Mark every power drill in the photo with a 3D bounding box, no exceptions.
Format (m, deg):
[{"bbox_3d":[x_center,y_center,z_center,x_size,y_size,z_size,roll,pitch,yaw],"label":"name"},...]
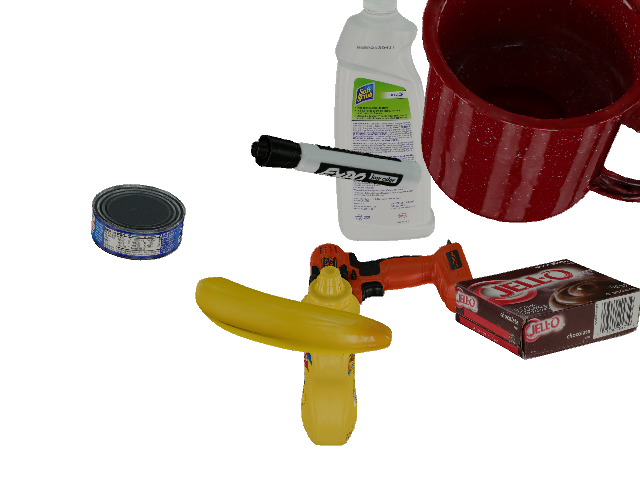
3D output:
[{"bbox_3d":[0.079,0.055,1.229,0.187,0.057,0.184,-2,28,-1],"label":"power drill"}]

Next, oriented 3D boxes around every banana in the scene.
[{"bbox_3d":[-0.037,0.055,0.831,0.198,0.037,0.069,16,27,42],"label":"banana"}]

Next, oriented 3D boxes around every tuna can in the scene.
[{"bbox_3d":[-0.169,-0.017,0.991,0.086,0.034,0.086,8,30,-5],"label":"tuna can"}]

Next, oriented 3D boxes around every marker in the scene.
[{"bbox_3d":[0.011,-0.047,0.653,0.120,0.020,0.020,7,-4,-35],"label":"marker"}]

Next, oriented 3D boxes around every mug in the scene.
[{"bbox_3d":[0.095,-0.055,0.443,0.117,0.093,0.081,31,-26,16],"label":"mug"}]

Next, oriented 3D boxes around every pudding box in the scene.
[{"bbox_3d":[0.173,0.050,0.820,0.113,0.039,0.090,-8,19,-26],"label":"pudding box"}]

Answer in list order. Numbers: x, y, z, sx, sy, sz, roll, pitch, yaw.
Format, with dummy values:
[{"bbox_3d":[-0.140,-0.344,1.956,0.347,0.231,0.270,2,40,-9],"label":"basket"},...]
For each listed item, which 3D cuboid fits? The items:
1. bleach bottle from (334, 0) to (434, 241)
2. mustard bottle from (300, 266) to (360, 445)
[{"bbox_3d":[0.065,-0.122,1.038,0.102,0.251,0.068,-3,31,-5],"label":"bleach bottle"},{"bbox_3d":[0.009,0.105,1.045,0.058,0.192,0.096,2,37,2],"label":"mustard bottle"}]
